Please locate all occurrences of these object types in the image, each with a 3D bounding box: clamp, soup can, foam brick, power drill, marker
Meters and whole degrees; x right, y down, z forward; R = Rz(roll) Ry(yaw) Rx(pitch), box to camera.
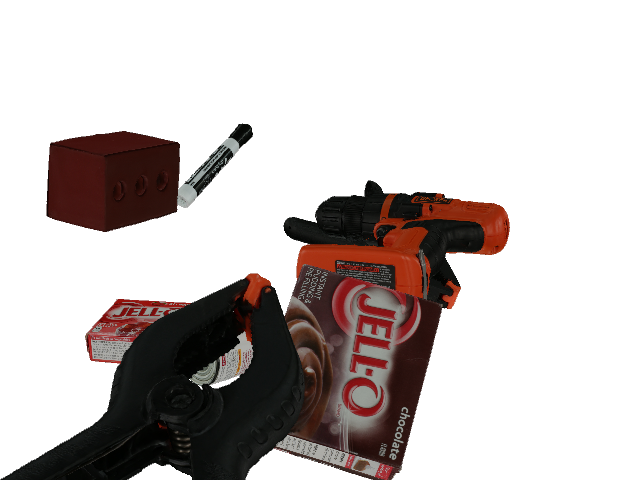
[{"bbox_3d":[-0.047,0.081,0.418,0.120,0.039,0.171,24,49,17],"label":"clamp"},{"bbox_3d":[-0.096,0.115,1.163,0.069,0.068,0.102,0,9,45],"label":"soup can"},{"bbox_3d":[-0.141,-0.042,0.729,0.051,0.053,0.078,15,20,29],"label":"foam brick"},{"bbox_3d":[0.052,0.003,0.916,0.185,0.057,0.187,3,20,25],"label":"power drill"},{"bbox_3d":[-0.105,-0.078,1.074,0.020,0.020,0.121,0,41,43],"label":"marker"},{"bbox_3d":[0.070,0.011,1.242,0.164,0.036,0.210,-20,51,-38],"label":"clamp"}]

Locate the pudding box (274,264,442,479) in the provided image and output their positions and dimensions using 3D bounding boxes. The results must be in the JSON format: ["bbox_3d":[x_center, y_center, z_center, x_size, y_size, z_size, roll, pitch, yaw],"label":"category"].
[{"bbox_3d":[0.016,0.079,0.637,0.090,0.113,0.039,16,-29,4],"label":"pudding box"}]

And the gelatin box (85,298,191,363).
[{"bbox_3d":[-0.146,0.078,0.915,0.089,0.030,0.073,3,21,11],"label":"gelatin box"}]
